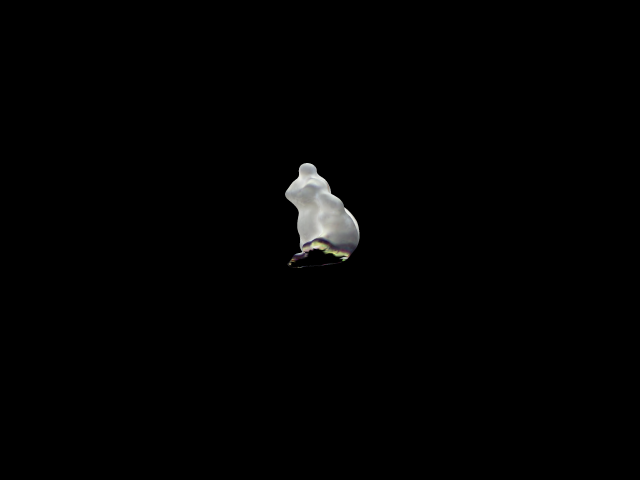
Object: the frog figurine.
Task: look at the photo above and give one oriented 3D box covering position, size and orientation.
[{"bbox_3d":[0.003,-0.043,0.850,0.123,0.162,0.135,2,-22,-5],"label":"frog figurine"}]
